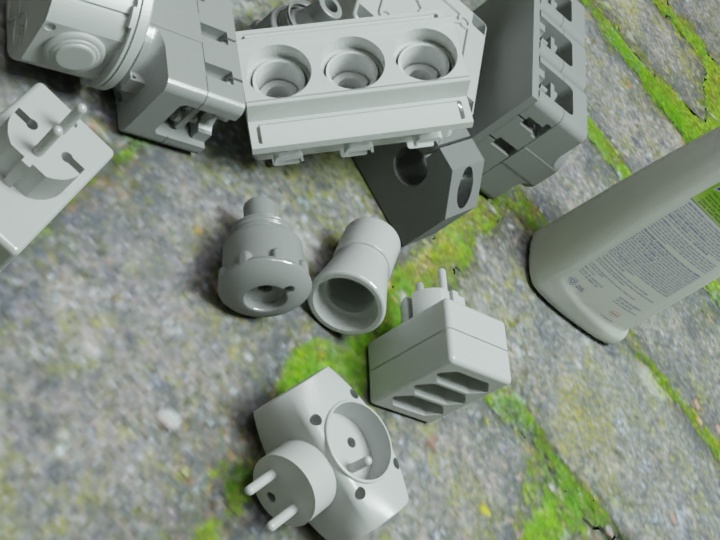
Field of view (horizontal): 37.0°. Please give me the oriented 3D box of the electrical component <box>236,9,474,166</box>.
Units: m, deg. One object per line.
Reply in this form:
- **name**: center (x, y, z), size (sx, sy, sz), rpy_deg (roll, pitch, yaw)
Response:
- **electrical component**: center (-0.006, -0.100, 0.610), size (0.121, 0.063, 0.078), rpy_deg (-8, 65, -7)

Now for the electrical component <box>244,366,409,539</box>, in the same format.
- **electrical component**: center (-0.024, 0.096, 0.514), size (0.079, 0.044, 0.077), rpy_deg (-28, 86, -51)

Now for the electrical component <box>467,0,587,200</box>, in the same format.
- **electrical component**: center (0.114, -0.135, 0.777), size (0.062, 0.089, 0.150), rpy_deg (33, 45, -26)

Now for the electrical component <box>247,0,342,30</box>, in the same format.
- **electrical component**: center (-0.037, -0.141, 0.648), size (0.048, 0.062, 0.048), rpy_deg (25, 49, -33)

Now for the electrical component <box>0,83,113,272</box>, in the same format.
- **electrical component**: center (-0.142, -0.046, 0.464), size (0.047, 0.076, 0.083), rpy_deg (45, 40, -14)

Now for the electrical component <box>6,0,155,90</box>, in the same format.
- **electrical component**: center (-0.137, -0.132, 0.526), size (0.051, 0.080, 0.080), rpy_deg (10, 57, -36)

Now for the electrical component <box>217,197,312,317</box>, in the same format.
- **electrical component**: center (-0.051, -0.010, 0.560), size (0.048, 0.048, 0.062), rpy_deg (23, 43, -34)

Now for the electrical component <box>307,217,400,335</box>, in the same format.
- **electrical component**: center (0.000, 0.000, 0.608), size (0.044, 0.044, 0.065), rpy_deg (43, 36, -16)

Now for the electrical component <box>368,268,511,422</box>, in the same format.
- **electrical component**: center (0.042, 0.036, 0.606), size (0.047, 0.066, 0.076), rpy_deg (23, 50, -34)

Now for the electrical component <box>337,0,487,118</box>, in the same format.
- **electrical component**: center (0.027, -0.154, 0.726), size (0.109, 0.056, 0.108), rpy_deg (36, 43, -23)

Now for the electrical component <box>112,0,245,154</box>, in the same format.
- **electrical component**: center (-0.102, -0.116, 0.573), size (0.056, 0.050, 0.089), rpy_deg (14, 55, -40)
